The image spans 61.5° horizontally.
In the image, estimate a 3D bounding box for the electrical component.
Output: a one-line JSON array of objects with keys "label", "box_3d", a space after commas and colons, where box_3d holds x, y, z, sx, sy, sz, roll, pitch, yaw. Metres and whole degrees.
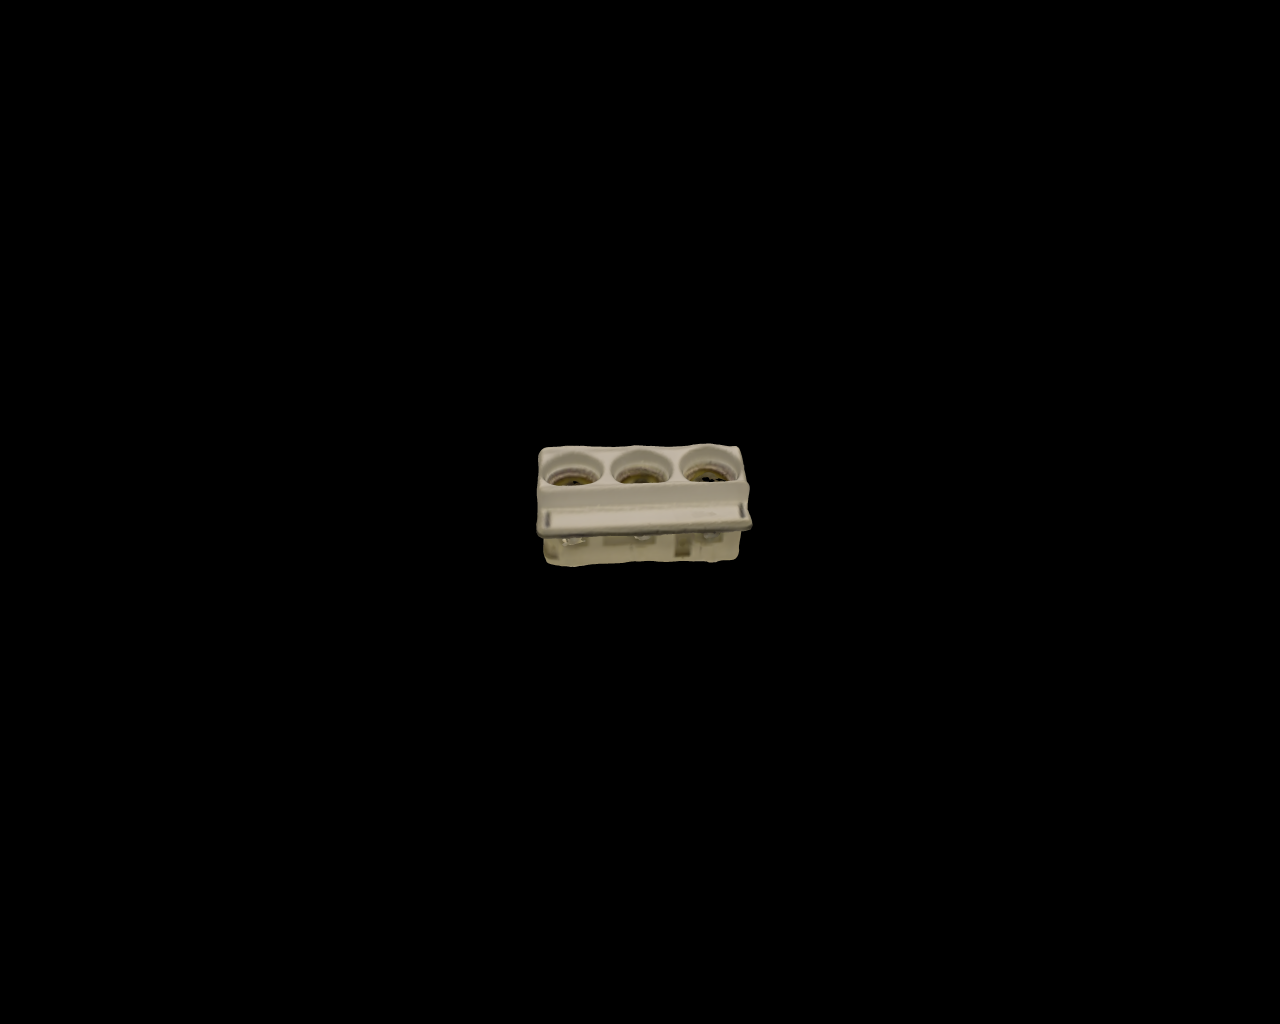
[{"label": "electrical component", "box_3d": [0.001, -0.003, 0.650, 0.121, 0.063, 0.079, -2, 36, -2]}]
